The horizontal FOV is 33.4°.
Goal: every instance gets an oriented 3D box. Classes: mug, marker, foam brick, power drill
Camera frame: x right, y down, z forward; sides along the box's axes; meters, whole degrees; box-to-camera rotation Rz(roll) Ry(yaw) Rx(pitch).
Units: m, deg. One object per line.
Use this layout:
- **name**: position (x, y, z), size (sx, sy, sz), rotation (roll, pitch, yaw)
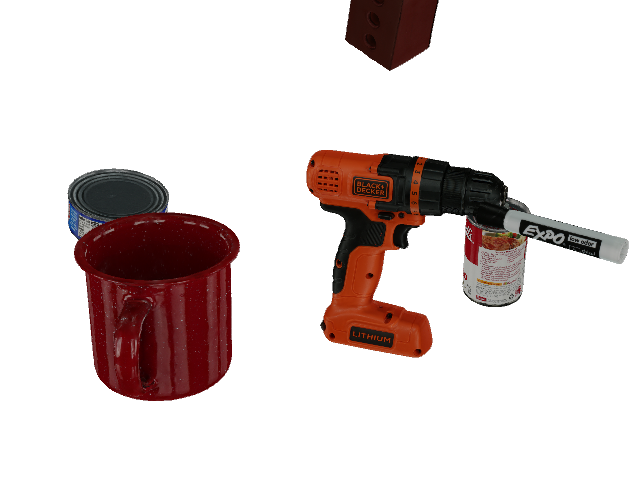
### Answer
- **mug**: position (-0.094, 0.044, 0.609), size (0.093, 0.081, 0.117), rotation (3, 26, 4)
- **marker**: position (0.170, -0.008, 0.801), size (0.121, 0.020, 0.020), rotation (18, 10, 31)
- **foam brick**: position (0.058, -0.186, 0.849), size (0.053, 0.078, 0.051), rotation (38, 56, 23)
- **power drill**: position (0.074, 0.011, 0.993), size (0.185, 0.188, 0.057), rotation (9, 20, 17)

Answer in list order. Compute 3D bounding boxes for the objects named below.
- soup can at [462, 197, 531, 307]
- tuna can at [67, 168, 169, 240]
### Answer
- **soup can**: position (0.189, 0.012, 1.152), size (0.068, 0.102, 0.068), rotation (-2, 34, 1)
- **tuna can**: position (-0.175, -0.026, 0.921), size (0.086, 0.034, 0.086), rotation (7, 32, -4)
